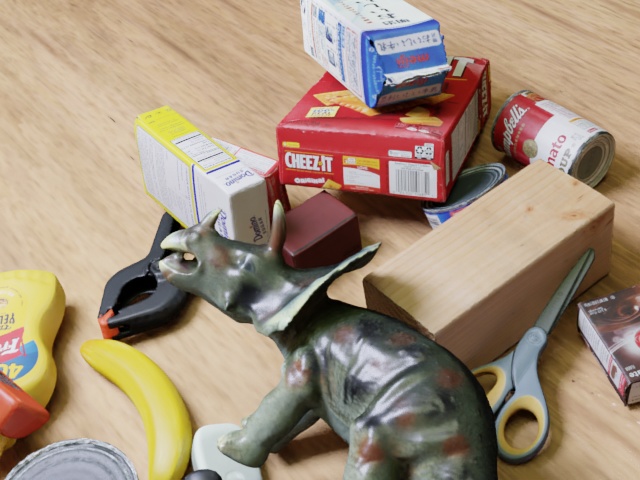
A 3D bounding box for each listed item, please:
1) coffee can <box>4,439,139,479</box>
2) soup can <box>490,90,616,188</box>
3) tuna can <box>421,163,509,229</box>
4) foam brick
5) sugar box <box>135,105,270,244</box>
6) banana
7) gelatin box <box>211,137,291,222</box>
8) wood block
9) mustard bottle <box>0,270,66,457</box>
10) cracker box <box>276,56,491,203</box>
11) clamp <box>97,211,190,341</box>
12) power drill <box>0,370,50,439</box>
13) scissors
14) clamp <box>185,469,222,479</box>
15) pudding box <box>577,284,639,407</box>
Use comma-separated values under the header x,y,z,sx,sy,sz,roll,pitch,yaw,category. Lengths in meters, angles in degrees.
x,y,z,sx,sy,sz,roll,pitch,yaw,category
-0.158,0.221,0.744,0.103,0.140,0.103,-6,44,5,coffee can
0.227,-0.096,1.040,0.068,0.068,0.102,-34,49,-22,soup can
0.140,-0.037,0.997,0.086,0.033,0.086,-26,18,9,tuna can
-0.007,0.001,1.001,0.078,0.053,0.051,-33,48,-23,foam brick
-0.111,-0.050,1.007,0.048,0.093,0.176,-27,43,-29,sugar box
-0.150,0.141,0.898,0.069,0.037,0.198,-21,44,-11,banana
-0.074,-0.055,1.057,0.089,0.073,0.030,22,53,29,gelatin box
0.146,0.030,0.912,0.205,0.091,0.090,-33,48,-21,wood block
-0.280,0.113,0.940,0.096,0.058,0.191,-10,44,2,mustard bottle
0.069,-0.121,1.061,0.164,0.072,0.213,7,32,18,cracker box
-0.152,0.030,1.013,0.171,0.039,0.120,-35,41,-31,clamp
-0.298,0.188,0.828,0.185,0.057,0.187,34,81,26,power drill
0.182,0.098,0.858,0.201,0.016,0.096,-40,58,-9,scissors
-0.079,0.250,0.695,0.036,0.165,0.210,1,68,-6,clamp
0.280,0.078,0.871,0.113,0.039,0.090,-18,45,-5,pudding box
